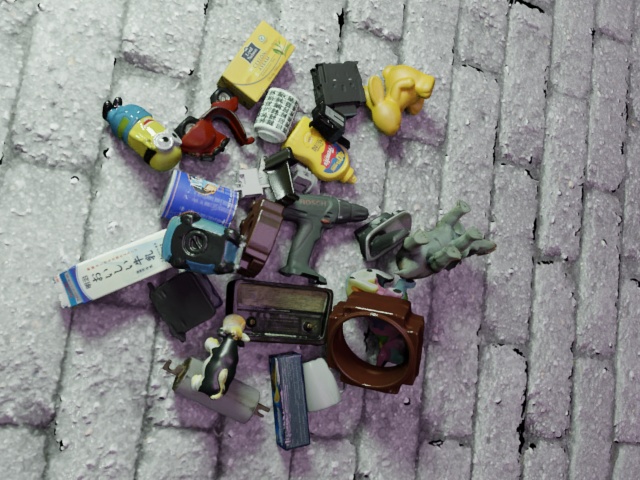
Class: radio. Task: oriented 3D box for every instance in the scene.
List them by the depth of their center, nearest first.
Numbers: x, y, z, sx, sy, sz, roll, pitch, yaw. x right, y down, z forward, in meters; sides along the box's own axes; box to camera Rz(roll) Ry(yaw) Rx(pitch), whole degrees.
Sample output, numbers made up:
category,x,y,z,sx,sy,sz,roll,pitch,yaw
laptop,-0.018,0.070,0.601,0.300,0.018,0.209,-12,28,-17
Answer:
category,x,y,z,sx,sy,sz,roll,pitch,yaw
radio,-0.091,0.160,1.177,0.229,0.073,0.131,8,82,-21

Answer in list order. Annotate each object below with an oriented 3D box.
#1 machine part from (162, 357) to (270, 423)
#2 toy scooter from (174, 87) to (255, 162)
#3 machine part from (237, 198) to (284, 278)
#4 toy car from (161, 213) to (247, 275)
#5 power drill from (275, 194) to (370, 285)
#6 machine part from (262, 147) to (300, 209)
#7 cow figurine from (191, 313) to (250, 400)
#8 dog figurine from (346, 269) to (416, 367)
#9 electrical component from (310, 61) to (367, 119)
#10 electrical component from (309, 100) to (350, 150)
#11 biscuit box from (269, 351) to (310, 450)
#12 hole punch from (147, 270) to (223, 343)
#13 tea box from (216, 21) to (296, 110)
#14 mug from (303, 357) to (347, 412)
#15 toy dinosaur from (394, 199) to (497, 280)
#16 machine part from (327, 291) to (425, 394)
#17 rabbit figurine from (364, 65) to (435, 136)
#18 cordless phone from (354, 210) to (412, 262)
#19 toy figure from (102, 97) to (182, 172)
category,x,y,z,sx,sy,sz,roll,pitch,yaw
machine part,-0.214,0.312,1.113,0.243,0.079,0.079,31,75,-17
toy scooter,-0.219,-0.232,1.160,0.135,0.075,0.184,45,67,-12
machine part,-0.136,-0.005,1.125,0.056,0.179,0.179,23,77,-17
toy car,-0.219,0.013,1.055,0.162,0.103,0.109,11,87,7
power drill,-0.003,-0.004,1.225,0.232,0.086,0.207,14,84,-19
machine part,-0.082,-0.138,1.178,0.084,0.039,0.139,-17,65,12
cow figurine,-0.187,0.223,1.045,0.068,0.098,0.167,25,74,-19
dog figurine,0.141,0.193,1.254,0.108,0.192,0.219,-27,126,-59
electrical component,0.046,-0.356,1.286,0.115,0.058,0.134,-12,90,-21
electrical component,0.033,-0.259,1.237,0.119,0.048,0.075,33,38,-19
biscuit box,-0.068,0.350,1.178,0.063,0.059,0.202,-4,86,-23
hole punch,-0.273,0.121,1.110,0.116,0.092,0.142,-28,100,11
tea box,-0.143,-0.390,1.206,0.098,0.068,0.169,35,75,-17
mug,0.006,0.316,1.203,0.109,0.081,0.107,-16,83,-24
toy dinosaur,0.253,0.030,1.240,0.405,0.192,0.131,-21,66,-36
machine part,0.119,0.223,1.165,0.202,0.087,0.200,9,113,19
rabbit figurine,0.179,-0.339,1.305,0.162,0.122,0.173,30,76,-13
cordless phone,0.174,-0.020,1.242,0.146,0.184,0.088,-31,93,-21
toy figure,-0.357,-0.213,1.087,0.180,0.089,0.082,35,60,8
